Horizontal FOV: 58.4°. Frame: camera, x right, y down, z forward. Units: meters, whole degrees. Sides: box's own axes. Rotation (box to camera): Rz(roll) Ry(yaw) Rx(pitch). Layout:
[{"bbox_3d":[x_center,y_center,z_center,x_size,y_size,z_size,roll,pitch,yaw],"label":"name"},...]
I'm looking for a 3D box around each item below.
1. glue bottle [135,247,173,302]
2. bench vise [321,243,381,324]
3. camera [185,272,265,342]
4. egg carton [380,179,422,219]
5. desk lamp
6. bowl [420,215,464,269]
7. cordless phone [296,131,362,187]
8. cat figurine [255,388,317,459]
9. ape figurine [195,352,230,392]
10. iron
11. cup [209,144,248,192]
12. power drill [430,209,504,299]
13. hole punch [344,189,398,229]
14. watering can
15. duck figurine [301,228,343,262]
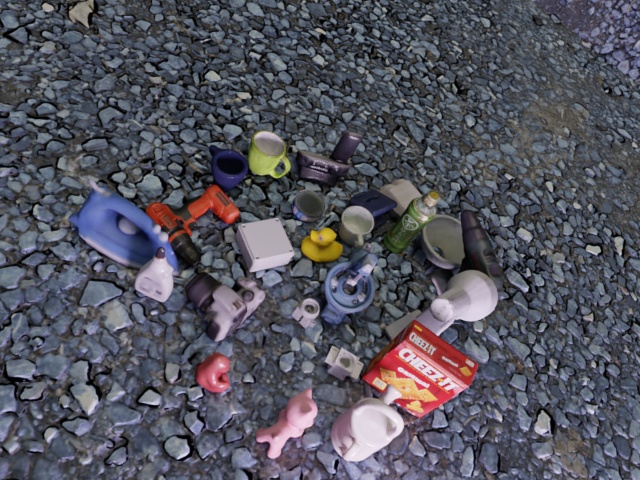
[{"bbox_3d":[-0.333,0.064,1.172,0.078,0.173,0.037,28,51,-4],"label":"glue bottle"},{"bbox_3d":[0.078,0.068,1.323,0.122,0.219,0.207,17,52,-13],"label":"bench vise"},{"bbox_3d":[-0.210,0.120,1.235,0.136,0.100,0.143,42,51,8],"label":"camera"},{"bbox_3d":[0.238,-0.101,1.607,0.107,0.069,0.150,-28,72,-36],"label":"egg carton"},{"bbox_3d":[0.291,0.175,1.349,0.204,0.213,0.118,-22,69,-34],"label":"desk lamp"},{"bbox_3d":[0.339,0.017,1.568,0.168,0.074,0.167,12,54,-16],"label":"bowl"},{"bbox_3d":[0.024,-0.239,1.532,0.148,0.185,0.094,10,54,-18],"label":"cordless phone"},{"bbox_3d":[-0.056,0.357,1.130,0.067,0.117,0.128,46,52,11],"label":"cat figurine"},{"bbox_3d":[-0.207,0.259,1.147,0.076,0.092,0.078,14,53,-15],"label":"ape figurine"},{"bbox_3d":[-0.399,-0.028,1.227,0.258,0.141,0.119,31,51,-1],"label":"iron"},{"bbox_3d":[-0.242,-0.173,1.426,0.117,0.095,0.092,45,52,10],"label":"cup"},{"bbox_3d":[0.371,0.067,1.462,0.076,0.208,0.229,-7,61,-28],"label":"power drill"},{"bbox_3d":[0.136,-0.091,1.541,0.109,0.091,0.101,-25,70,-35],"label":"hole punch"},{"bbox_3d":[0.103,0.363,1.148,0.101,0.194,0.173,23,51,-8],"label":"watering can"},{"bbox_3d":[0.013,0.005,1.424,0.105,0.086,0.077,15,53,-14],"label":"duck figurine"}]
